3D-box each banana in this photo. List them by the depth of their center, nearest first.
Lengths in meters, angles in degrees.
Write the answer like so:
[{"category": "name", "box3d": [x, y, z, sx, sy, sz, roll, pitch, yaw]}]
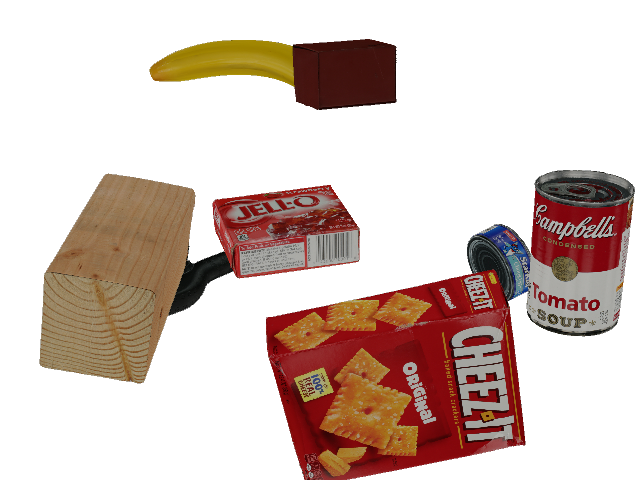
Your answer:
[{"category": "banana", "box3d": [-0.080, -0.182, 1.111, 0.198, 0.037, 0.069, 10, 44, 19]}]

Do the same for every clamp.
[{"category": "clamp", "box3d": [-0.146, 0.040, 1.220, 0.120, 0.039, 0.171, -2, 32, 26]}]

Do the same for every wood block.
[{"category": "wood block", "box3d": [-0.174, 0.026, 0.942, 0.090, 0.091, 0.206, 10, 26, -2]}]

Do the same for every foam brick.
[{"category": "foam brick", "box3d": [0.021, -0.145, 0.931, 0.078, 0.051, 0.053, -8, 20, -23]}]

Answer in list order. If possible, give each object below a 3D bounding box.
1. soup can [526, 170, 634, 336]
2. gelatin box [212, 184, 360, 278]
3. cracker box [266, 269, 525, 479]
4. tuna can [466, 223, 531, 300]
[{"category": "soup can", "box3d": [0.183, 0.008, 0.759, 0.068, 0.102, 0.068, 0, 23, 0]}, {"category": "gelatin box", "box3d": [-0.025, -0.008, 0.739, 0.089, 0.030, 0.073, -7, 28, -13]}, {"category": "cracker box", "box3d": [0.071, 0.130, 0.975, 0.213, 0.164, 0.072, -11, 32, 3]}, {"category": "tuna can", "box3d": [0.205, 0.026, 1.219, 0.033, 0.086, 0.086, -25, 9, -21]}]
